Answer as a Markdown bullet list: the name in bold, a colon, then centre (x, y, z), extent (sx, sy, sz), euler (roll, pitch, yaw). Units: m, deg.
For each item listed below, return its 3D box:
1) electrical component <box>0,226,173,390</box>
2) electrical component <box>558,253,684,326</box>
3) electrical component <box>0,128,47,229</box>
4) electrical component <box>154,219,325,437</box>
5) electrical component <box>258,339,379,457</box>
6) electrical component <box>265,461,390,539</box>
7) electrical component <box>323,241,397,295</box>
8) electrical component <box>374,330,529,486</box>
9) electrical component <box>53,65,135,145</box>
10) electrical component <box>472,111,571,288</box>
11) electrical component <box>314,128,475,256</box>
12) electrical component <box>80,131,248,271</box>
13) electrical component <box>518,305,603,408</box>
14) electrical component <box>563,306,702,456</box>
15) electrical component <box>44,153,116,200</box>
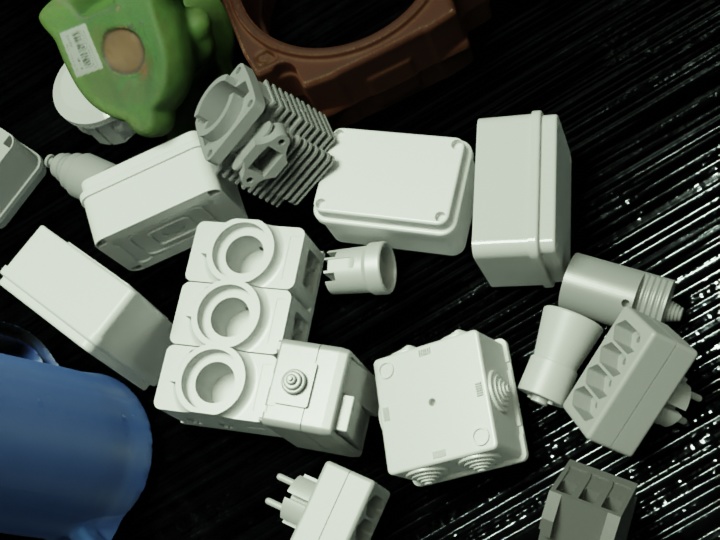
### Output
- **electrical component**: centre (-0.203, 0.030, 0.828), extent (0.109, 0.108, 0.056), euler (32, 78, 25)
- **electrical component**: centre (0.185, 0.019, 0.751), extent (0.081, 0.043, 0.043), euler (17, 75, 22)
- **electrical component**: centre (-0.344, -0.096, 0.949), extent (0.113, 0.057, 0.078), euler (31, 81, 25)
- **electrical component**: centre (-0.090, 0.042, 0.815), extent (0.089, 0.061, 0.150), euler (5, 71, 18)
- **electrical component**: centre (-0.026, 0.090, 0.757), extent (0.061, 0.096, 0.061), euler (7, 71, 19)
- **electrical component**: centre (-0.030, 0.168, 0.756), extent (0.077, 0.047, 0.065), euler (20, 76, 23)
- **electrical component**: centre (0.000, 0.000, 0.818), extent (0.046, 0.040, 0.040), euler (-5, 68, 22)
- **electrical component**: centre (0.060, 0.095, 0.745), extent (0.100, 0.048, 0.099), euler (-20, 64, 26)
- **electrical component**: centre (-0.221, -0.153, 0.938), extent (0.080, 0.051, 0.080), euler (-6, 68, 15)
- **electrical component**: centre (0.119, -0.050, 0.779), extent (0.057, 0.078, 0.113), euler (-3, 68, 19)
- **electrical component**: centre (0.028, -0.061, 0.823), extent (0.113, 0.057, 0.078), euler (8, 72, 19)
- **electrical component**: centre (-0.157, -0.055, 0.865), extent (0.113, 0.078, 0.057), euler (-24, 67, 7)
- **electrical component**: centre (0.137, 0.063, 0.751), extent (0.044, 0.044, 0.065), euler (21, 81, 23)
- **electrical component**: centre (0.193, 0.080, 0.716), extent (0.083, 0.076, 0.047), euler (-61, 19, 13)
- **electrical component**: centre (-0.237, -0.081, 0.920), extent (0.078, 0.040, 0.040), euler (23, 78, 23)
